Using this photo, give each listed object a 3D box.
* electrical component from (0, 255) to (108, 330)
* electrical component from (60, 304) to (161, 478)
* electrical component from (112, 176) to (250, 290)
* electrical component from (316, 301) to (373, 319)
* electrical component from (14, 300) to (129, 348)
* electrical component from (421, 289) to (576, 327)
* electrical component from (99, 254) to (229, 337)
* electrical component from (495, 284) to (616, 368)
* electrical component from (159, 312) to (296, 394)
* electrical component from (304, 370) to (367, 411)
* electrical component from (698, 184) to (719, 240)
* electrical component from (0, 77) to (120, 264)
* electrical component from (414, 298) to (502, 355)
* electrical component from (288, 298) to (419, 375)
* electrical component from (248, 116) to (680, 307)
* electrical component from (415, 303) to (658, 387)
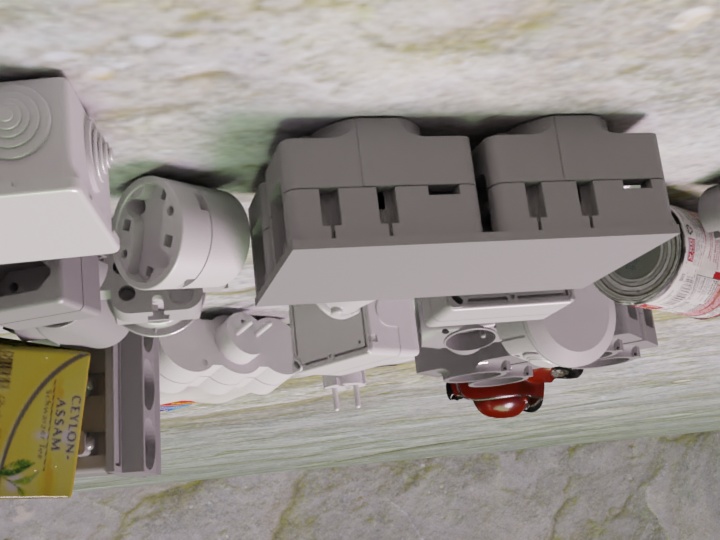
[{"bbox_3d":[-0.149,-0.005,0.526,0.047,0.065,0.077,-10,166,12],"label":"electrical component"},{"bbox_3d":[-0.175,0.082,0.747,0.063,0.121,0.078,-5,166,3],"label":"electrical component"},{"bbox_3d":[-0.088,-0.017,0.535,0.055,0.055,0.047,-18,166,39],"label":"electrical component"},{"bbox_3d":[0.000,0.000,0.666,0.062,0.048,0.048,-26,157,36],"label":"electrical component"},{"bbox_3d":[-0.192,0.024,0.670,0.079,0.043,0.077,-7,166,6],"label":"electrical component"},{"bbox_3d":[0.086,-0.001,0.661,0.096,0.061,0.061,-3,166,-14],"label":"electrical component"},{"bbox_3d":[-0.115,0.005,0.605,0.078,0.058,0.057,-4,163,-11],"label":"electrical component"},{"bbox_3d":[0.143,0.033,0.792,0.080,0.080,0.051,0,170,-26],"label":"electrical component"},{"bbox_3d":[-0.097,0.058,0.833,0.138,0.052,0.074,7,145,-43],"label":"electrical component"},{"bbox_3d":[-0.015,0.081,0.915,0.083,0.075,0.047,-10,166,12],"label":"electrical component"},{"bbox_3d":[0.228,-0.038,0.630,0.040,0.040,0.046,1,170,-27],"label":"electrical component"},{"bbox_3d":[-0.150,-0.037,0.434,0.100,0.048,0.099,-6,166,-4],"label":"electrical component"},{"bbox_3d":[0.084,0.043,0.857,0.077,0.044,0.079,-6,152,-1],"label":"electrical component"},{"bbox_3d":[-0.008,0.041,0.787,0.061,0.061,0.096,8,160,-45],"label":"electrical component"},{"bbox_3d":[0.045,-0.028,0.537,0.186,0.060,0.105,-3,166,-15],"label":"electrical component"},{"bbox_3d":[0.150,0.057,0.927,0.186,0.060,0.105,-14,164,26],"label":"electrical component"}]
